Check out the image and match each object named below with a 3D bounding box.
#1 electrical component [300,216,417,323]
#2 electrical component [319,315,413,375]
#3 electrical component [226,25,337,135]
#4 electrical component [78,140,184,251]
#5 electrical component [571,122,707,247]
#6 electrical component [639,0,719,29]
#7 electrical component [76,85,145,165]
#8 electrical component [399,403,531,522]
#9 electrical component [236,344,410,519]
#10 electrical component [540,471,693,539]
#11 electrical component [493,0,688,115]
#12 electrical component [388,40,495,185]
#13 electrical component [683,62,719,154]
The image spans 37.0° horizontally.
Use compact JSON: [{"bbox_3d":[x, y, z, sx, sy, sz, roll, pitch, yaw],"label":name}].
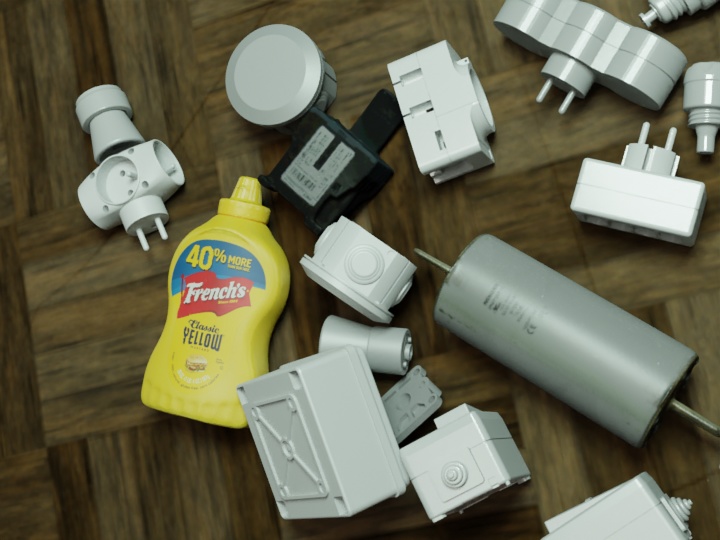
[{"bbox_3d":[0.000,0.000,0.795,0.080,0.080,0.051,34,89,20],"label":"electrical component"},{"bbox_3d":[0.006,0.058,0.805,0.065,0.044,0.044,5,84,15],"label":"electrical component"},{"bbox_3d":[-0.061,-0.149,0.851,0.080,0.051,0.080,-3,82,19],"label":"electrical component"},{"bbox_3d":[-0.182,-0.055,0.885,0.077,0.044,0.079,-29,74,13],"label":"electrical component"},{"bbox_3d":[0.200,-0.065,0.749,0.083,0.047,0.075,15,88,21],"label":"electrical component"},{"bbox_3d":[0.233,-0.200,0.759,0.078,0.040,0.040,-37,73,12],"label":"electrical component"},{"bbox_3d":[-0.210,-0.121,0.904,0.045,0.045,0.055,-29,74,14],"label":"electrical component"},{"bbox_3d":[0.070,0.131,0.742,0.062,0.096,0.061,-30,74,13],"label":"electrical component"},{"bbox_3d":[-0.029,0.117,0.764,0.109,0.056,0.108,-23,86,57],"label":"electrical component"},{"bbox_3d":[0.175,0.172,0.718,0.096,0.062,0.061,-37,73,12],"label":"electrical component"},{"bbox_3d":[0.155,-0.148,0.773,0.138,0.052,0.073,32,94,20],"label":"electrical component"},{"bbox_3d":[0.065,-0.118,0.803,0.056,0.050,0.089,-20,76,16],"label":"electrical component"},{"bbox_3d":[0.242,-0.111,0.747,0.035,0.035,0.061,4,87,20],"label":"electrical component"}]
